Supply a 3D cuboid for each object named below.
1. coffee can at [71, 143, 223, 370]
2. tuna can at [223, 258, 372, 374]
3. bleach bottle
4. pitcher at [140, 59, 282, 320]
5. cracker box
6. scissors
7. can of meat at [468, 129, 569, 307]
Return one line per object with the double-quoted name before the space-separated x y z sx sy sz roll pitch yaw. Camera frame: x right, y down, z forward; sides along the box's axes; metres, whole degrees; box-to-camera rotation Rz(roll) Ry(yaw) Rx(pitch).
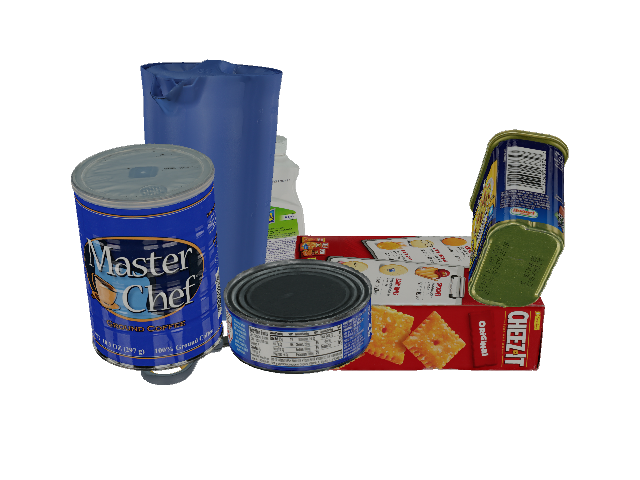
"coffee can" -0.127 0.011 0.799 0.103 0.140 0.103 -1 28 0
"tuna can" -0.012 0.043 0.618 0.086 0.034 0.086 -2 23 1
"bleach bottle" -0.057 -0.006 1.323 0.102 0.251 0.068 -9 24 -34
"pitcher" -0.101 -0.053 1.039 0.149 0.243 0.145 -2 15 -17
"cracker box" 0.080 0.055 0.968 0.213 0.072 0.164 1 21 1
"scissors" -0.119 0.123 1.161 0.201 0.016 0.096 0 27 -20
"can of meat" 0.138 -0.013 0.755 0.057 0.084 0.102 10 -37 1
